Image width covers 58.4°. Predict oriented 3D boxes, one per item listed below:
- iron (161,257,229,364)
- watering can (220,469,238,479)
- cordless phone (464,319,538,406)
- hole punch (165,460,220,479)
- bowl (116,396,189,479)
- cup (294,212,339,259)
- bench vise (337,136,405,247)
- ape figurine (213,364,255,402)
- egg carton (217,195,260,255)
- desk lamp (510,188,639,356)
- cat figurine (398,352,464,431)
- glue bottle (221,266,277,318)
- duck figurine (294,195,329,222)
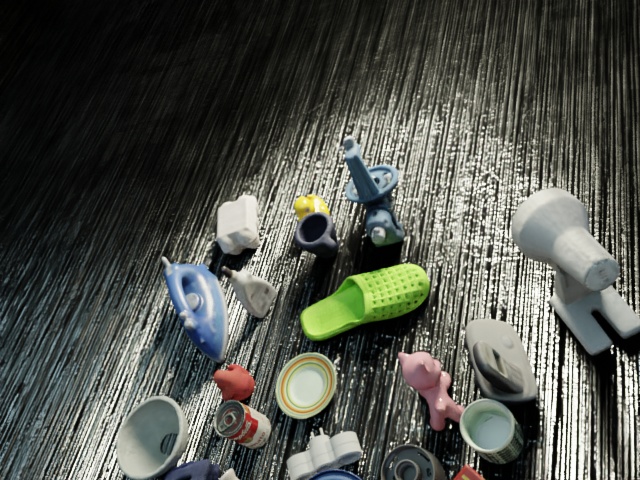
[{"bbox_3d":[-0.288,0.149,1.284,0.118,0.142,0.257,-34,49,5],"label":"iron"},{"bbox_3d":[-0.107,0.452,0.942,0.172,0.195,0.101,7,63,33],"label":"watering can"},{"bbox_3d":[0.275,0.178,0.915,0.094,0.186,0.147,-23,51,14],"label":"cordless phone"},{"bbox_3d":[-0.251,0.469,1.081,0.108,0.091,0.101,-23,51,15],"label":"hole punch"},{"bbox_3d":[-0.329,0.412,1.175,0.167,0.075,0.167,-15,53,21],"label":"bowl"},{"bbox_3d":[0.011,0.004,1.242,0.092,0.095,0.117,-47,49,-6],"label":"cup"},{"bbox_3d":[0.113,-0.102,1.173,0.121,0.220,0.207,-31,49,8],"label":"bench vise"},{"bbox_3d":[-0.182,0.288,1.163,0.075,0.092,0.078,10,65,34],"label":"ape figurine"},{"bbox_3d":[-0.198,-0.038,1.406,0.107,0.070,0.150,-20,52,17],"label":"egg carton"},{"bbox_3d":[0.410,0.044,0.911,0.118,0.214,0.202,-32,49,7],"label":"desk lamp"},{"bbox_3d":[0.184,0.245,0.968,0.067,0.118,0.127,-30,49,9],"label":"cat figurine"},{"bbox_3d":[-0.159,0.100,1.222,0.037,0.174,0.078,16,68,36],"label":"glue bottle"},{"bbox_3d":[-0.027,-0.068,1.319,0.077,0.086,0.104,-12,54,22],"label":"duck figurine"}]
